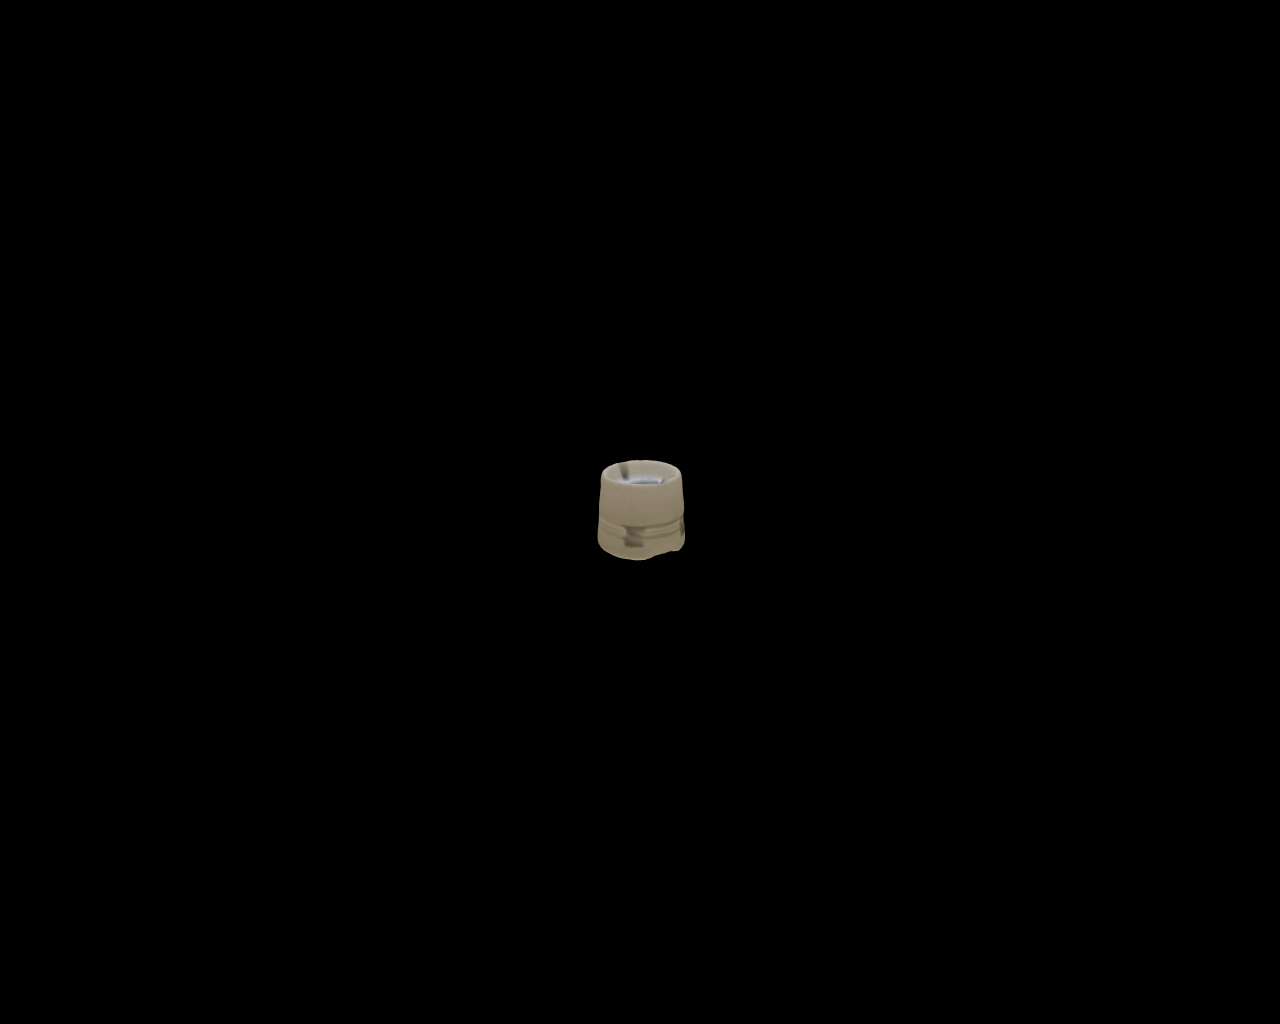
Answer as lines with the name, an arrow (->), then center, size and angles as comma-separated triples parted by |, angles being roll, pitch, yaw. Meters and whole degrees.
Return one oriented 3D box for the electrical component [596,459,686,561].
electrical component -> 0.001, -0.003, 0.650 | 0.055, 0.047, 0.055 | 0, 21, 0
